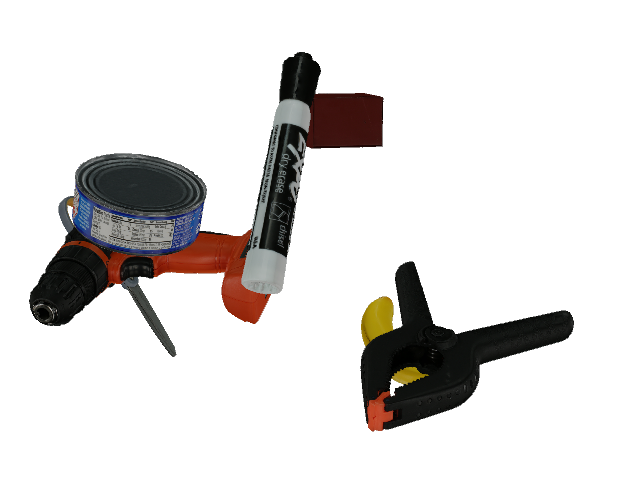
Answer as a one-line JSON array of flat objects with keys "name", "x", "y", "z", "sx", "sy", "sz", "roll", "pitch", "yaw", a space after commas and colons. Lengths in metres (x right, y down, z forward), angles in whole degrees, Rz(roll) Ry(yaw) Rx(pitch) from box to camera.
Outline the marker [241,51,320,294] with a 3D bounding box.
[{"name": "marker", "x": -0.017, "y": -0.034, "z": 0.500, "sx": 0.020, "sy": 0.121, "sz": 0.020, "roll": 8, "pitch": -21, "yaw": 3}]

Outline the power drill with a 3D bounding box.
[{"name": "power drill", "x": -0.137, "y": 0.025, "z": 0.922, "sx": 0.188, "sy": 0.057, "sz": 0.184, "roll": 7, "pitch": 29, "yaw": 10}]

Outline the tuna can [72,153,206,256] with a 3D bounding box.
[{"name": "tuna can", "x": -0.119, "y": -0.024, "z": 0.702, "sx": 0.086, "sy": 0.034, "sz": 0.086, "roll": 10, "pitch": 27, "yaw": -5}]

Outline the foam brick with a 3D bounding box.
[{"name": "foam brick", "x": 0.019, "y": -0.121, "z": 1.079, "sx": 0.078, "sy": 0.051, "sz": 0.053, "roll": -3, "pitch": 13, "yaw": -20}]

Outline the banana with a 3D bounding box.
[{"name": "banana", "x": 0.083, "y": 0.117, "z": 1.222, "sx": 0.069, "sy": 0.037, "sz": 0.198, "roll": 6, "pitch": 23, "yaw": -23}]

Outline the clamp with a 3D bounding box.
[{"name": "clamp", "x": 0.088, "y": 0.084, "z": 0.872, "sx": 0.165, "sy": 0.036, "sz": 0.209, "roll": 22, "pitch": 36, "yaw": 33}]

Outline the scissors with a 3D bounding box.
[{"name": "scissors", "x": -0.205, "y": 0.025, "z": 1.153, "sx": 0.016, "sy": 0.201, "sz": 0.096, "roll": -27, "pitch": 21, "yaw": 32}]
